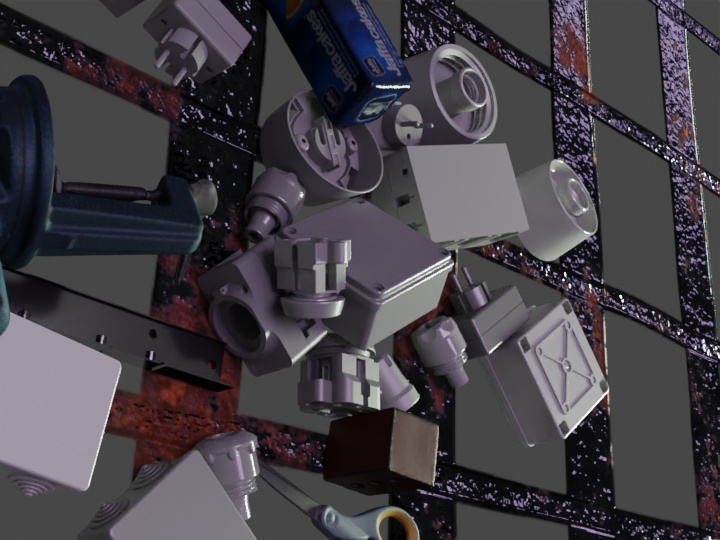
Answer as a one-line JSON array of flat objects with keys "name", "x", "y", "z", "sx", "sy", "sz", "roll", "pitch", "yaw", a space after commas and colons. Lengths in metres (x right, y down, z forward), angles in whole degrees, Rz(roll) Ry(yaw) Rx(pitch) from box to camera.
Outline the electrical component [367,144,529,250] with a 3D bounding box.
[{"name": "electrical component", "x": 0.081, "y": -0.066, "z": 1.008, "sx": 0.150, "sy": 0.062, "sz": 0.089, "roll": -8, "pitch": 82, "yaw": -46}]

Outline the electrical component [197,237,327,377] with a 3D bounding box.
[{"name": "electrical component", "x": -0.077, "y": 0.030, "z": 0.822, "sx": 0.056, "sy": 0.050, "sz": 0.089, "roll": -39, "pitch": 104, "yaw": -47}]

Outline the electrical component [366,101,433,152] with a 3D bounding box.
[{"name": "electrical component", "x": 0.029, "y": -0.130, "z": 0.968, "sx": 0.077, "sy": 0.079, "sz": 0.044, "roll": -2, "pitch": 95, "yaw": -46}]

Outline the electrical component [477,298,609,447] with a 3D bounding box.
[{"name": "electrical component", "x": 0.180, "y": 0.099, "z": 1.052, "sx": 0.109, "sy": 0.056, "sz": 0.108, "roll": -32, "pitch": 99, "yaw": -46}]

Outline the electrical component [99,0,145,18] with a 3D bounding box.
[{"name": "electrical component", "x": -0.157, "y": -0.248, "z": 0.798, "sx": 0.057, "sy": 0.113, "sz": 0.078, "roll": 46, "pitch": 48, "yaw": -28}]

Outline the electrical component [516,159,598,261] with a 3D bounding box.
[{"name": "electrical component", "x": 0.208, "y": -0.066, "z": 1.153, "sx": 0.099, "sy": 0.064, "sz": 0.099, "roll": 35, "pitch": 40, "yaw": -35}]

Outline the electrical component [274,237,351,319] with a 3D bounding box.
[{"name": "electrical component", "x": -0.035, "y": 0.005, "z": 0.792, "sx": 0.048, "sy": 0.066, "sz": 0.055, "roll": -7, "pitch": 99, "yaw": -47}]

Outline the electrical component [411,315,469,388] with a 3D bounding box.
[{"name": "electrical component", "x": 0.076, "y": 0.076, "z": 0.965, "sx": 0.043, "sy": 0.043, "sz": 0.062, "roll": -38, "pitch": 104, "yaw": -46}]

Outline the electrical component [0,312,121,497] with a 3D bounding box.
[{"name": "electrical component", "x": -0.208, "y": 0.086, "z": 0.670, "sx": 0.100, "sy": 0.048, "sz": 0.099, "roll": 31, "pitch": 55, "yaw": -34}]

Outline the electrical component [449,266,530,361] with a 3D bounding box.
[{"name": "electrical component", "x": 0.108, "y": 0.034, "z": 1.010, "sx": 0.083, "sy": 0.047, "sz": 0.075, "roll": -33, "pitch": 99, "yaw": -46}]

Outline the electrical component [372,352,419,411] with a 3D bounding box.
[{"name": "electrical component", "x": 0.022, "y": 0.098, "z": 0.906, "sx": 0.040, "sy": 0.040, "sz": 0.046, "roll": -36, "pitch": 96, "yaw": -46}]

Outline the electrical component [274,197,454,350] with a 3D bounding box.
[{"name": "electrical component", "x": 0.000, "y": 0.000, "z": 0.868, "sx": 0.109, "sy": 0.056, "sz": 0.109, "roll": 33, "pitch": 36, "yaw": 25}]

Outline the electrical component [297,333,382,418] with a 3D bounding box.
[{"name": "electrical component", "x": -0.016, "y": 0.084, "z": 0.858, "sx": 0.078, "sy": 0.058, "sz": 0.057, "roll": 21, "pitch": 62, "yaw": -47}]

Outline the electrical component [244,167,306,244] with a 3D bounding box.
[{"name": "electrical component", "x": -0.073, "y": -0.048, "z": 0.861, "sx": 0.043, "sy": 0.043, "sz": 0.062, "roll": 45, "pitch": 50, "yaw": -24}]

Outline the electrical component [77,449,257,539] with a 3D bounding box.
[{"name": "electrical component", "x": -0.127, "y": 0.182, "z": 0.716, "sx": 0.100, "sy": 0.048, "sz": 0.099, "roll": -42, "pitch": 106, "yaw": -45}]

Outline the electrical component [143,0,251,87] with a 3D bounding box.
[{"name": "electrical component", "x": -0.135, "y": -0.175, "z": 0.841, "sx": 0.065, "sy": 0.047, "sz": 0.076, "roll": 46, "pitch": 50, "yaw": -25}]

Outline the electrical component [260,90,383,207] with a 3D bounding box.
[{"name": "electrical component", "x": -0.033, "y": -0.102, "z": 0.905, "sx": 0.099, "sy": 0.064, "sz": 0.099, "roll": 18, "pitch": 63, "yaw": -40}]

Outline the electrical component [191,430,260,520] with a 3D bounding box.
[{"name": "electrical component", "x": -0.092, "y": 0.148, "z": 0.769, "sx": 0.048, "sy": 0.048, "sz": 0.062, "roll": -12, "pitch": 91, "yaw": -47}]

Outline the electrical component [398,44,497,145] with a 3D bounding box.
[{"name": "electrical component", "x": 0.090, "y": -0.169, "z": 1.056, "sx": 0.108, "sy": 0.060, "sz": 0.108, "roll": 18, "pitch": 63, "yaw": -40}]
